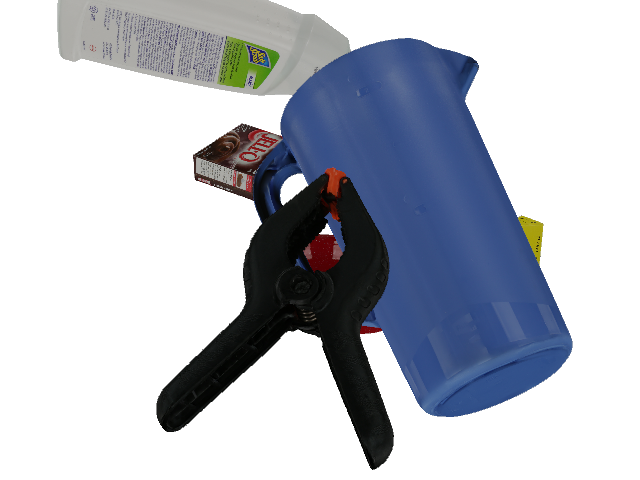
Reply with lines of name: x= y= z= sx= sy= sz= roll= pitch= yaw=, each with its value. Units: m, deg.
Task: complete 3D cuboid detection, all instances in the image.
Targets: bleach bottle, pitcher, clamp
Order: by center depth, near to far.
clamp: x=0.000 y=0.040 z=0.560 sx=0.120 sy=0.171 sz=0.039 roll=18 pitch=-27 yaw=12
pitcher: x=0.064 y=-0.003 z=0.737 sx=0.144 sy=0.243 sz=0.149 roll=-7 pitch=-28 yaw=-32
bleach bottle: x=-0.080 y=-0.158 z=0.855 sx=0.250 sy=0.068 sz=0.103 roll=16 pitch=-30 yaw=-3

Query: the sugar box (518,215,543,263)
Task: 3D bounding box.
sugar box: x=0.178 y=0.026 z=1.251 sx=0.175 sy=0.093 sz=0.048 roll=-7 pitch=16 yaw=-31

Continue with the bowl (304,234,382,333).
bowl: x=0.025 y=0.044 z=0.997 sx=0.162 sy=0.055 sz=0.162 roll=8 pitch=17 yaw=-3

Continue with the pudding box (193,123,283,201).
pudding box: x=-0.087 y=-0.097 z=1.295 sx=0.090 sy=0.039 sz=0.113 roll=19 pitch=37 yaw=23
